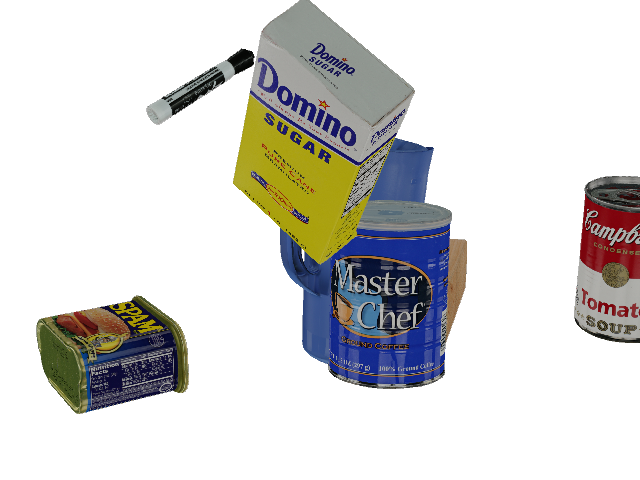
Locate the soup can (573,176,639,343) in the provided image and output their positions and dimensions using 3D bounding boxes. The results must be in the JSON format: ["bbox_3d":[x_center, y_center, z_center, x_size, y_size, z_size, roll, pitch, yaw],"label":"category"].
[{"bbox_3d":[0.217,0.013,0.755,0.068,0.102,0.068,0,22,0],"label":"soup can"}]

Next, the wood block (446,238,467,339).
[{"bbox_3d":[0.164,0.072,1.624,0.091,0.090,0.206,5,22,14],"label":"wood block"}]

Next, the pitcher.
[{"bbox_3d":[0.034,0.009,1.133,0.149,0.243,0.145,6,12,4],"label":"pitcher"}]

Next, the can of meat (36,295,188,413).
[{"bbox_3d":[-0.160,0.086,0.811,0.083,0.057,0.102,-11,20,-30],"label":"can of meat"}]

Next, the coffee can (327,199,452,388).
[{"bbox_3d":[0.058,0.043,0.910,0.103,0.140,0.103,1,12,0],"label":"coffee can"}]

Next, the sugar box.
[{"bbox_3d":[-0.005,-0.064,0.691,0.048,0.093,0.176,-42,-15,-24],"label":"sugar box"}]

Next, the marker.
[{"bbox_3d":[-0.107,-0.142,0.974,0.121,0.020,0.020,-38,20,-29],"label":"marker"}]
